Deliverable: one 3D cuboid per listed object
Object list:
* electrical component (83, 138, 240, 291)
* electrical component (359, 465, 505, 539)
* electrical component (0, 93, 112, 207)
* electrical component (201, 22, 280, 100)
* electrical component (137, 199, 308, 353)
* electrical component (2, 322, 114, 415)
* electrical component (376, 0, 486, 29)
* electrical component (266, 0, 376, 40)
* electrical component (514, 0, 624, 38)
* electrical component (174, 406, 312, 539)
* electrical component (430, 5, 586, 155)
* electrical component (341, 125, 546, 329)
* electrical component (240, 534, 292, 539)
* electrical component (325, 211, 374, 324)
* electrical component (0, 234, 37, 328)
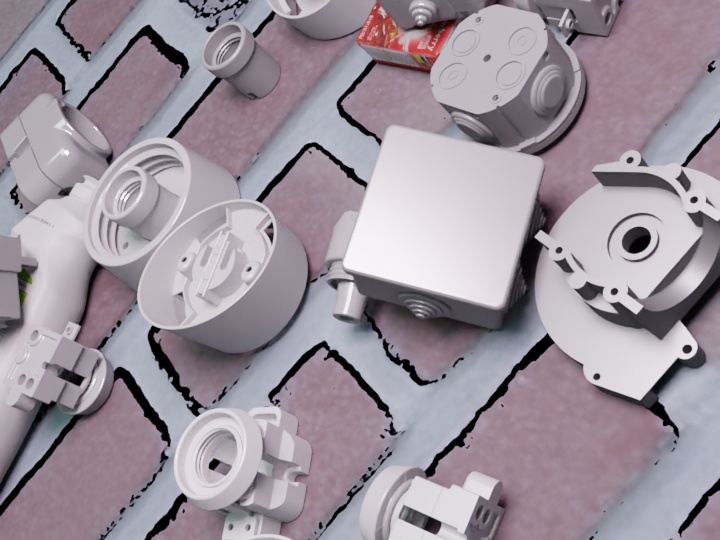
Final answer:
[{"bbox_3d":[-0.144,-0.041,0.746,0.108,0.060,0.108,-17,57,28],"label":"electrical component"},{"bbox_3d":[0.034,0.126,0.535,0.055,0.048,0.066,17,77,33],"label":"electrical component"},{"bbox_3d":[-0.237,-0.092,0.847,0.059,0.054,0.095,-42,48,10],"label":"electrical component"},{"bbox_3d":[-0.084,-0.149,0.771,0.040,0.046,0.040,-17,57,28],"label":"electrical component"},{"bbox_3d":[-0.085,0.003,0.676,0.099,0.064,0.099,-17,57,28],"label":"electrical component"},{"bbox_3d":[-0.202,0.070,0.731,0.048,0.055,0.066,14,75,40],"label":"electrical component"},{"bbox_3d":[0.041,-0.194,0.652,0.062,0.061,0.096,-1,66,34],"label":"electrical component"},{"bbox_3d":[-0.019,-0.213,0.763,0.099,0.064,0.099,-11,73,38],"label":"electrical component"},{"bbox_3d":[0.123,-0.169,0.631,0.055,0.048,0.066,18,78,34],"label":"electrical component"},{"bbox_3d":[-0.067,0.112,0.609,0.058,0.057,0.078,-7,62,33],"label":"electrical component"},{"bbox_3d":[0.085,-0.109,0.622,0.080,0.051,0.080,-17,57,28],"label":"electrical component"},{"bbox_3d":[0.047,-0.022,0.584,0.100,0.048,0.099,14,72,12],"label":"electrical component"},{"bbox_3d":[-0.048,0.192,0.562,0.099,0.064,0.099,-19,43,19],"label":"electrical component"},{"bbox_3d":[0.000,0.000,0.630,0.043,0.043,0.062,1,68,37],"label":"electrical component"},{"bbox_3d":[-0.295,0.013,0.734,0.121,0.079,0.063,-8,84,16],"label":"electrical component"}]
